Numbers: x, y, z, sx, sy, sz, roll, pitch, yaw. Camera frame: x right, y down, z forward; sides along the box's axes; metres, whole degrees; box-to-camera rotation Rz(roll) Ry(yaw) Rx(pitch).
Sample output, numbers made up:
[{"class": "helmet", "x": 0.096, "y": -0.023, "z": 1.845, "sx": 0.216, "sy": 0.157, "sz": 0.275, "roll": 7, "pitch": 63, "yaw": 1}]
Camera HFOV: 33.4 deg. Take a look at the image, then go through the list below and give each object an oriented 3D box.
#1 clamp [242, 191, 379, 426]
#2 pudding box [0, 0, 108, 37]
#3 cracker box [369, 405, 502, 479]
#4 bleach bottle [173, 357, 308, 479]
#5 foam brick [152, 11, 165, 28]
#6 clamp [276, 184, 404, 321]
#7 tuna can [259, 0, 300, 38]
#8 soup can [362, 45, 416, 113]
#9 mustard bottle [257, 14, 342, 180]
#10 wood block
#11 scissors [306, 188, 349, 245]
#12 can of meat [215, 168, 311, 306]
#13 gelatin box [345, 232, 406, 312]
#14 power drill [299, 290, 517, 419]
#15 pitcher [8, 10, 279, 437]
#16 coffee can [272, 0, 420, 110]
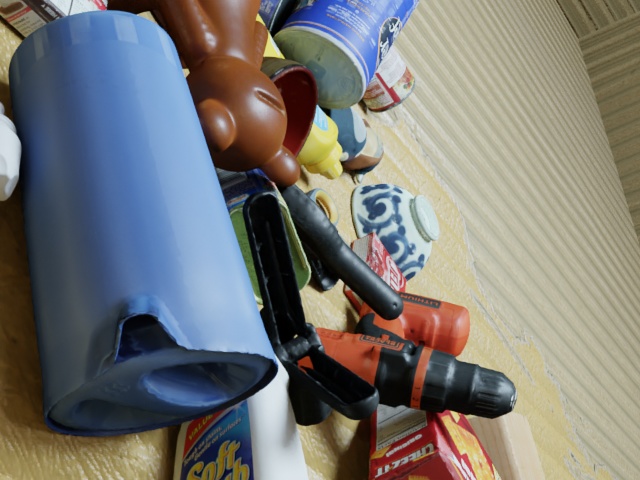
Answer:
[{"class": "clamp", "x": -0.012, "y": 0.083, "z": 0.745, "sx": 0.210, "sy": 0.036, "sz": 0.165, "roll": 96, "pitch": -31, "yaw": -57}, {"class": "pudding box", "x": -0.190, "y": -0.187, "z": 0.748, "sx": 0.090, "sy": 0.039, "sz": 0.113, "roll": 43, "pitch": 31, "yaw": -44}, {"class": "cracker box", "x": 0.112, "y": 0.220, "z": 0.921, "sx": 0.164, "sy": 0.072, "sz": 0.213, "roll": 59, "pitch": 9, "yaw": -8}, {"class": "bleach bottle", "x": -0.056, "y": 0.156, "z": 0.678, "sx": 0.068, "sy": 0.103, "sz": 0.251, "roll": 38, "pitch": 28, "yaw": -39}, {"class": "foam brick", "x": -0.117, "y": -0.213, "z": 0.916, "sx": 0.078, "sy": 0.051, "sz": 0.053, "roll": 57, "pitch": 26, "yaw": -22}, {"class": "clamp", "x": -0.006, "y": 0.001, "z": 0.933, "sx": 0.039, "sy": 0.120, "sz": 0.171, "roll": -48, "pitch": 113, "yaw": -20}, {"class": "tuna can", "x": -0.046, "y": -0.230, "z": 1.039, "sx": 0.034, "sy": 0.086, "sz": 0.086, "roll": 27, "pitch": 25, "yaw": 5}, {"class": "soup can", "x": 0.061, "y": -0.213, "z": 1.287, "sx": 0.102, "sy": 0.069, "sz": 0.068, "roll": 51, "pitch": 28, "yaw": -32}, {"class": "mustard bottle", "x": -0.033, "y": -0.128, "z": 1.008, "sx": 0.191, "sy": 0.058, "sz": 0.096, "roll": 51, "pitch": 10, "yaw": -34}, {"class": "wood block", "x": 0.184, "y": 0.285, "z": 1.075, "sx": 0.090, "sy": 0.090, "sz": 0.206, "roll": 27, "pitch": 45, "yaw": -58}, {"class": "scissors", "x": -0.024, "y": -0.036, "z": 1.003, "sx": 0.201, "sy": 0.016, "sz": 0.096, "roll": 43, "pitch": 32, "yaw": -44}, {"class": "can of meat", "x": -0.051, "y": -0.012, "z": 0.815, "sx": 0.084, "sy": 0.057, "sz": 0.102, "roll": -118, "pitch": -174, "yaw": -51}, {"class": "gelatin box", "x": 0.059, "y": 0.046, "z": 1.092, "sx": 0.073, "sy": 0.030, "sz": 0.089, "roll": 55, "pitch": 26, "yaw": -27}, {"class": "power drill", "x": 0.087, "y": 0.098, "z": 0.948, "sx": 0.187, "sy": 0.184, "sz": 0.057, "roll": -34, "pitch": 136, "yaw": -74}, {"class": "pitcher", "x": -0.117, "y": -0.008, "z": 0.653, "sx": 0.144, "sy": 0.149, "sz": 0.243, "roll": 9, "pitch": 56, "yaw": -45}, {"class": "coffee can", "x": 0.026, "y": -0.214, "z": 1.056, "sx": 0.102, "sy": 0.103, "sz": 0.140, "roll": 51, "pitch": 55, "yaw": -33}]
